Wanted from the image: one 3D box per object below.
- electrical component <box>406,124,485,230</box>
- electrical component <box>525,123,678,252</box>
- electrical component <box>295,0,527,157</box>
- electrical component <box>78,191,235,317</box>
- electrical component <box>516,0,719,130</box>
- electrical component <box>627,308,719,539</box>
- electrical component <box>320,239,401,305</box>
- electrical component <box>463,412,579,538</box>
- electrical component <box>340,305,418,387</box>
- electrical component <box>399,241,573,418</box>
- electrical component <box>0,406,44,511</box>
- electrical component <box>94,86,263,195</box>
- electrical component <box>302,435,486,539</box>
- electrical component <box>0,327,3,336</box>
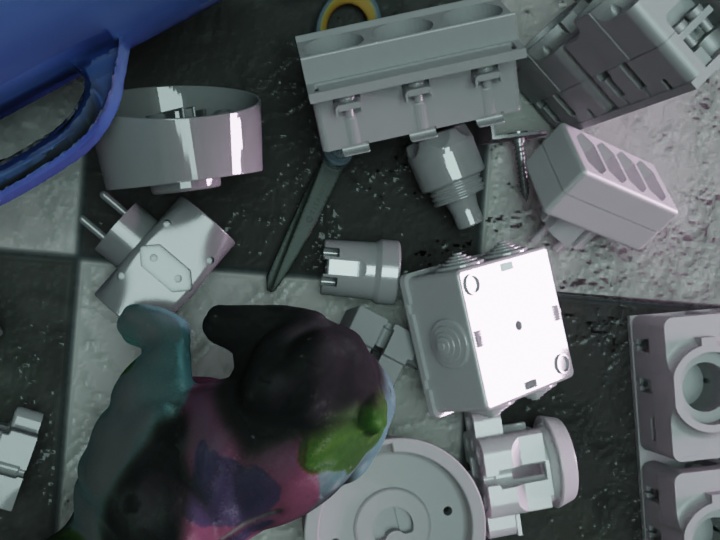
[{"bbox_3d":[0.058,-0.056,0.670,0.043,0.043,0.062,-23,95,-10],"label":"electrical component"},{"bbox_3d":[0.139,-0.039,0.678,0.083,0.047,0.075,18,129,-30],"label":"electrical component"},{"bbox_3d":[0.029,-0.113,0.627,0.121,0.078,0.063,-12,119,-1],"label":"electrical component"},{"bbox_3d":[-0.129,-0.013,0.634,0.079,0.043,0.077,41,83,-8],"label":"electrical component"},{"bbox_3d":[0.164,-0.145,0.617,0.105,0.186,0.060,-44,97,-8],"label":"electrical component"},{"bbox_3d":[0.241,0.119,0.694,0.105,0.060,0.186,-4,90,-11],"label":"electrical component"},{"bbox_3d":[0.000,0.000,0.661,0.046,0.040,0.040,5,89,-4],"label":"electrical component"},{"bbox_3d":[0.100,0.122,0.670,0.057,0.058,0.078,-8,91,-7],"label":"electrical component"},{"bbox_3d":[0.003,0.058,0.658,0.066,0.048,0.055,28,77,-9],"label":"electrical component"},{"bbox_3d":[0.079,0.035,0.652,0.100,0.048,0.099,-14,92,-41],"label":"electrical component"},{"bbox_3d":[-0.220,0.106,0.616,0.055,0.048,0.066,20,86,-17],"label":"electrical component"},{"bbox_3d":[-0.104,-0.077,0.615,0.099,0.099,0.064,-8,97,-11],"label":"electrical component"},{"bbox_3d":[0.016,0.151,0.651,0.108,0.060,0.108,0,89,-10],"label":"electrical component"},{"bbox_3d":[-0.251,0.032,0.584,0.100,0.099,0.048,-31,83,-9],"label":"electrical component"}]
